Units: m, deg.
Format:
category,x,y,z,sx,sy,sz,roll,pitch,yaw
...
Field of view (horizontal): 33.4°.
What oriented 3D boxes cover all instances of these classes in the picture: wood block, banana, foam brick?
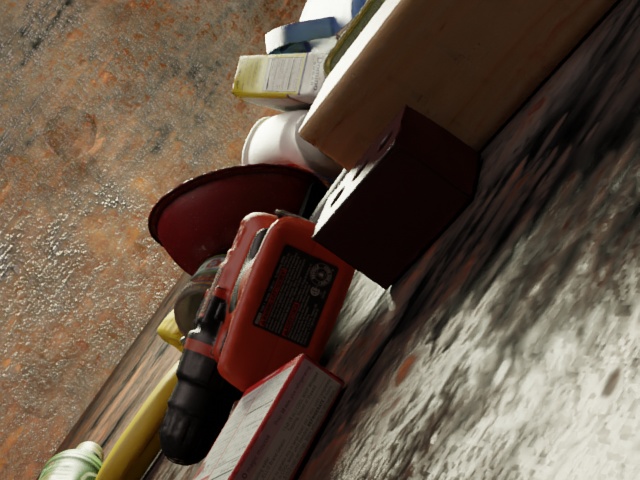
category,x,y,z,sx,sy,sz,roll,pitch,yaw
wood block,0.087,-0.124,0.600,0.206,0.090,0.090,-49,10,33
banana,-0.158,0.175,0.982,0.197,0.037,0.070,-56,8,-15
foam brick,0.041,-0.023,0.576,0.078,0.051,0.053,-50,9,30

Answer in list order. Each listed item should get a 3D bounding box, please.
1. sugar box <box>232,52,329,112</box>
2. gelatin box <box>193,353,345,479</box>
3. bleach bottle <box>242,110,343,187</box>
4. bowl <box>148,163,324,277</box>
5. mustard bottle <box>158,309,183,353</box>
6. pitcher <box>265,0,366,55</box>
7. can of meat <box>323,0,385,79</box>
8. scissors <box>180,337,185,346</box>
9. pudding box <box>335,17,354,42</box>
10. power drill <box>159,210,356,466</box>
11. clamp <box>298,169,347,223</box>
category,x,y,z,sx,sy,sz,roll,pitch,yaw
sugar box,0.001,-0.137,0.954,0.176,0.093,0.048,10,89,59
gelatin box,-0.031,0.107,0.529,0.073,0.030,0.089,-41,15,55
bleach bottle,-0.009,-0.084,0.968,0.251,0.102,0.068,174,115,-81
bowl,-0.066,-0.002,0.928,0.162,0.161,0.055,-46,49,47
mustard bottle,-0.098,0.037,1.151,0.191,0.058,0.096,-55,6,-14
pitcher,0.050,-0.204,1.019,0.149,0.145,0.243,-52,10,-2
can of meat,0.058,-0.128,0.766,0.102,0.058,0.083,-54,-35,-4
scissors,-0.079,0.068,0.976,0.096,0.016,0.202,-36,3,-15
pudding box,0.066,-0.156,0.842,0.113,0.039,0.090,-47,-32,-21
power drill,-0.047,0.061,0.678,0.184,0.057,0.188,-70,14,-11
clamp,-0.005,0.001,0.814,0.120,0.039,0.171,-49,14,57
